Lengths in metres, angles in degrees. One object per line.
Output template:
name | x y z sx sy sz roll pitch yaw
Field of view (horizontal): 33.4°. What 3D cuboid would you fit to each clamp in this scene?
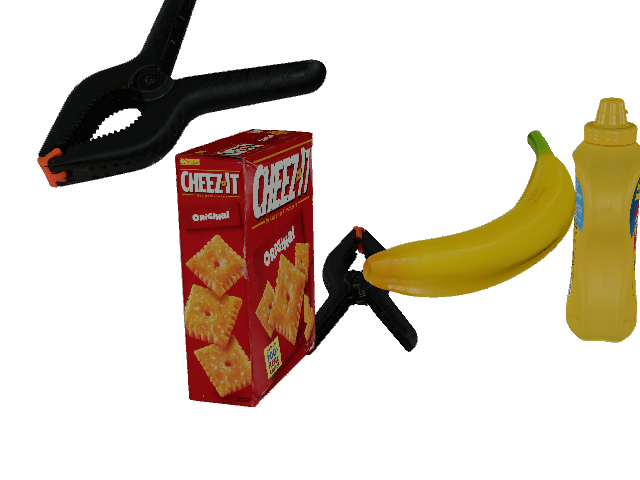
clamp | 0.050 0.056 1.132 0.120 0.171 0.039 8 -40 8
clamp | -0.110 -0.105 0.781 0.165 0.209 0.036 33 -24 27

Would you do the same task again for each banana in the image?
banana | 0.110 -0.006 0.677 0.070 0.037 0.197 34 47 24

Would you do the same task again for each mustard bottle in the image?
mustard bottle | 0.233 -0.020 0.871 0.058 0.192 0.096 3 19 16

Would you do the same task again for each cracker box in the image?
cracker box | -0.059 0.018 0.946 0.072 0.214 0.164 4 14 19
